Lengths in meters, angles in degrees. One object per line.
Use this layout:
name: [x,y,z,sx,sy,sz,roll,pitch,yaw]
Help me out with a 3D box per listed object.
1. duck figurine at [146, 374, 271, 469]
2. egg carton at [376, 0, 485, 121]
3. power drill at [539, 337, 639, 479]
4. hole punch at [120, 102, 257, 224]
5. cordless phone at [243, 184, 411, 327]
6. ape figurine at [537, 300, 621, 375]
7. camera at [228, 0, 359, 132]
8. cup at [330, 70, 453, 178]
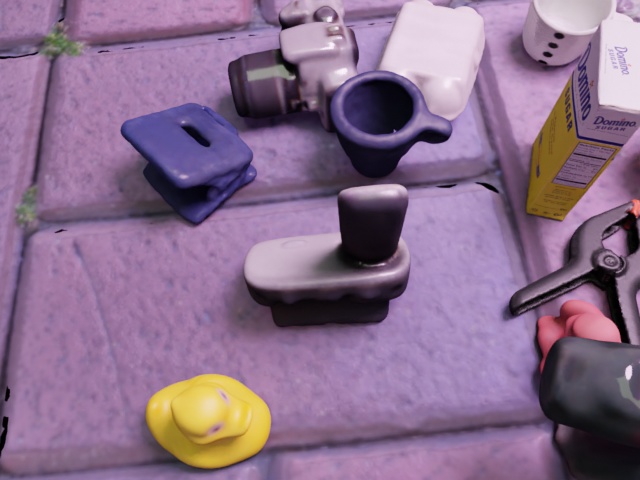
duck figurine: [-0.096,0.142,0.467,0.104,0.086,0.077,7,65,7]
egg carton: [0.121,-0.196,0.630,0.107,0.069,0.150,15,66,10]
power drill: [0.255,0.132,0.385,0.229,0.208,0.076,14,65,10]
hole punch: [-0.130,-0.092,0.580,0.101,0.091,0.108,-43,69,-16]
cordless phone: [0.004,0.002,0.475,0.147,0.185,0.094,-7,64,0]
ape figurine: [0.218,0.086,0.475,0.076,0.092,0.078,41,73,20]
camera: [-0.031,-0.193,0.619,0.137,0.101,0.143,-10,64,-2]
cup: [0.070,-0.103,0.573,0.117,0.095,0.092,15,66,10]
